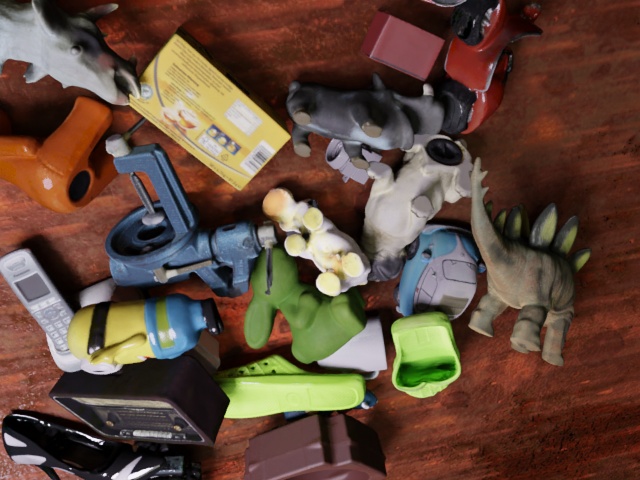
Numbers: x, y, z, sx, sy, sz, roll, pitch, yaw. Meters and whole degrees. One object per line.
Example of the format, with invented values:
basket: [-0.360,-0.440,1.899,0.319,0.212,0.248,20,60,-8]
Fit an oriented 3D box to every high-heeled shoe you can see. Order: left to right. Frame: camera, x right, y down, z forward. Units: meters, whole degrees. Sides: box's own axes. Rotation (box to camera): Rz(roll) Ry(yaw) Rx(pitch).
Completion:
high-heeled shoe: [-0.360,0.306,0.813,0.249,0.086,0.145,-15,110,15]

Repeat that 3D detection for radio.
radio: [-0.249,0.223,0.753,0.230,0.073,0.131,-6,132,28]

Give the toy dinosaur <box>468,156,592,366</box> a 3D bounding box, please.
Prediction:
toy dinosaur: [0.286,0.050,0.745,0.470,0.105,0.198,31,77,-49]

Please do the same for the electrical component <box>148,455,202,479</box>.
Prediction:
electrical component: [-0.249,0.409,0.868,0.115,0.058,0.134,2,117,-13]

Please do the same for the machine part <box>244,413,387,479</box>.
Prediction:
machine part: [-0.008,0.366,0.890,0.201,0.087,0.201,-26,140,18]

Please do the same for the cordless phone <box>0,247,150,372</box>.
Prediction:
cordless phone: [-0.317,0.072,0.713,0.147,0.089,0.184,-24,116,3]

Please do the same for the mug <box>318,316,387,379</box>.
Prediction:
mug: [0.049,0.173,0.839,0.107,0.081,0.109,-5,124,5]

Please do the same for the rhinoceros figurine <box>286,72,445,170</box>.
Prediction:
rhinoceros figurine: [0.052,-0.147,0.645,0.190,0.112,0.073,6,143,4]

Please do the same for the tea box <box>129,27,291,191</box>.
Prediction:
tea box: [-0.128,-0.150,0.629,0.098,0.068,0.169,-43,116,13]

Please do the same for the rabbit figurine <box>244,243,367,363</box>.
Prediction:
rabbit figurine: [-0.038,0.083,0.769,0.159,0.121,0.170,-40,100,19]

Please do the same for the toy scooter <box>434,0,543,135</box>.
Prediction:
toy scooter: [0.204,-0.217,0.643,0.135,0.075,0.183,-30,145,-24]

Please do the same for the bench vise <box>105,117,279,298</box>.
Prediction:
bench vise: [-0.172,-0.024,0.649,0.224,0.129,0.240,-5,129,15]

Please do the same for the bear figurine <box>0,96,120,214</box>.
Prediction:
bear figurine: [-0.339,-0.108,0.605,0.196,0.132,0.120,23,153,10]

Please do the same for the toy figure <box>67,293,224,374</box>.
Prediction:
toy figure: [-0.215,0.108,0.666,0.180,0.089,0.082,-16,151,-7]

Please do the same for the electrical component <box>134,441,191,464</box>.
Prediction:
electrical component: [-0.260,0.382,0.912,0.075,0.048,0.119,-21,118,2]

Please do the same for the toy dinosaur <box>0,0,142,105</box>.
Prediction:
toy dinosaur: [-0.390,-0.196,0.522,0.405,0.192,0.131,3,142,5]

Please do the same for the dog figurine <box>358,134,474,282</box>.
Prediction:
dog figurine: [0.123,-0.040,0.738,0.172,0.121,0.190,-25,153,-22]

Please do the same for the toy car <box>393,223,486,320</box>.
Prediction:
toy car: [0.174,0.062,0.783,0.109,0.103,0.161,12,114,-15]

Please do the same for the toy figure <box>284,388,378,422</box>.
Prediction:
toy figure: [0.017,0.268,0.890,0.154,0.064,0.057,-13,111,-2]

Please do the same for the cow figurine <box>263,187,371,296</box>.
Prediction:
cow figurine: [-0.001,-0.004,0.715,0.068,0.098,0.167,-45,73,15]
